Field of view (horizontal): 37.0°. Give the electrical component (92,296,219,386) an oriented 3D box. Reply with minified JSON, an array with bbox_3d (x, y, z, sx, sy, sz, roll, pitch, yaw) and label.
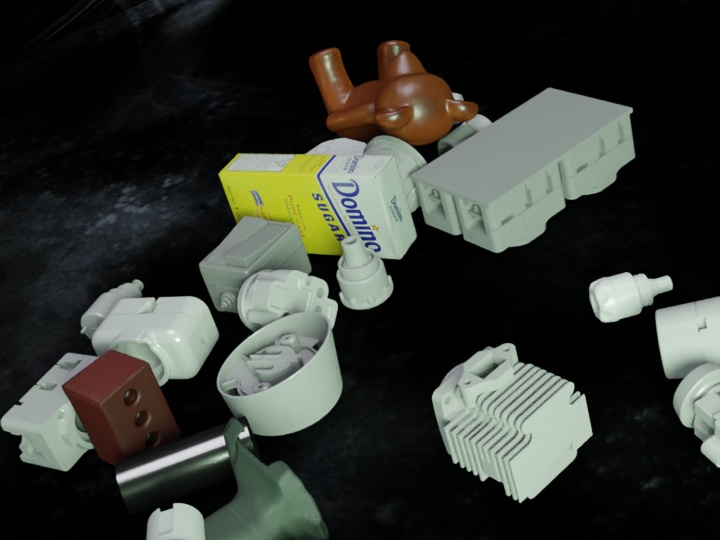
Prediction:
[{"bbox_3d":[-0.180,0.062,0.934,0.095,0.053,0.059,-2,35,22],"label":"electrical component"}]

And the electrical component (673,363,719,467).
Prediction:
[{"bbox_3d":[0.239,0.093,0.699,0.066,0.048,0.055,-27,41,-14],"label":"electrical component"}]

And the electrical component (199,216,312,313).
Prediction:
[{"bbox_3d":[-0.100,-0.002,0.987,0.062,0.061,0.096,9,41,35],"label":"electrical component"}]

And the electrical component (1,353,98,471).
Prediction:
[{"bbox_3d":[-0.237,0.116,0.883,0.056,0.050,0.089,4,38,32],"label":"electrical component"}]

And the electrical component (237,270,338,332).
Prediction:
[{"bbox_3d":[-0.067,0.029,0.919,0.057,0.078,0.058,3,77,45],"label":"electrical component"}]

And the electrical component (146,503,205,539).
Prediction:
[{"bbox_3d":[-0.108,0.165,0.632,0.040,0.040,0.046,-17,31,0],"label":"electrical component"}]

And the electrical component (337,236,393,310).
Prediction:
[{"bbox_3d":[0.000,0.000,0.935,0.048,0.062,0.048,-12,33,8],"label":"electrical component"}]

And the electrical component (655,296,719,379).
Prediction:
[{"bbox_3d":[0.237,0.049,0.758,0.047,0.055,0.055,-10,33,19],"label":"electrical component"}]

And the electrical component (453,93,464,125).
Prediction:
[{"bbox_3d":[0.084,-0.175,1.187,0.061,0.035,0.035,-7,34,20],"label":"electrical component"}]

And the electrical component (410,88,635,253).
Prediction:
[{"bbox_3d":[0.156,-0.094,1.005,0.186,0.060,0.105,-34,36,-24],"label":"electrical component"}]

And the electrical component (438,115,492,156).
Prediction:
[{"bbox_3d":[0.111,-0.120,1.073,0.047,0.055,0.055,-32,35,-16],"label":"electrical component"}]

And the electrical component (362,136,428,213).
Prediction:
[{"bbox_3d":[0.027,-0.085,1.036,0.080,0.080,0.051,14,49,39],"label":"electrical component"}]

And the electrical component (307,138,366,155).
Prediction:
[{"bbox_3d":[-0.022,-0.095,1.100,0.080,0.051,0.080,-12,33,8],"label":"electrical component"}]

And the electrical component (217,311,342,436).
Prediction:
[{"bbox_3d":[-0.062,0.080,0.842,0.099,0.064,0.099,-12,33,8],"label":"electrical component"}]

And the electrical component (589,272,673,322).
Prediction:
[{"bbox_3d":[0.212,0.018,0.835,0.061,0.035,0.035,-15,32,-2],"label":"electrical component"}]

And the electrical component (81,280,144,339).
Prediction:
[{"bbox_3d":[-0.228,0.037,1.007,0.040,0.040,0.078,1,36,26],"label":"electrical component"}]
